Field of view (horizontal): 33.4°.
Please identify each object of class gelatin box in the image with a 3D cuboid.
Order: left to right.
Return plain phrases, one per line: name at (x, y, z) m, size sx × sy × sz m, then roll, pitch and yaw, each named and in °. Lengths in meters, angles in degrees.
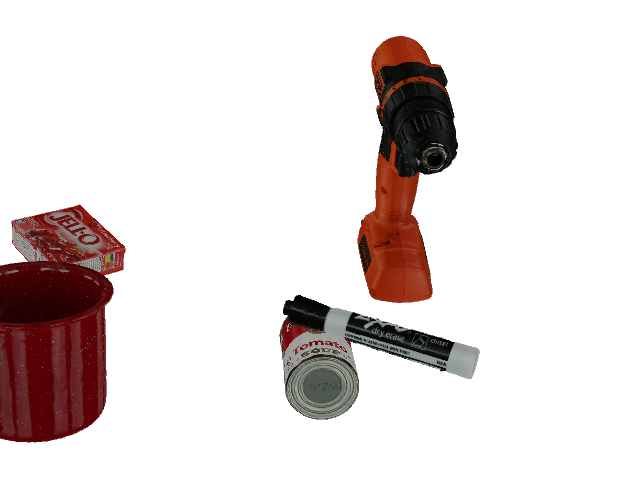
gelatin box at (-0.236, 0.004, 0.998) m, size 0.073 × 0.030 × 0.089 m, roll -16°, pitch 40°, yaw -36°

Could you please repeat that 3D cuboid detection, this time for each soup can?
soup can at (-0.002, 0.112, 0.990) m, size 0.068 × 0.068 × 0.102 m, roll 0°, pitch 23°, yaw -5°

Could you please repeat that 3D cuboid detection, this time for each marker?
marker at (0.035, 0.057, 0.641) m, size 0.121 × 0.020 × 0.020 m, roll 16°, pitch 4°, yaw 14°

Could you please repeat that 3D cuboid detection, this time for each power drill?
power drill at (0.068, -0.047, 0.839) m, size 0.057 × 0.188 × 0.184 m, roll 2°, pitch 32°, yaw -4°

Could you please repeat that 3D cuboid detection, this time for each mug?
mug at (-0.176, 0.071, 0.632) m, size 0.093 × 0.081 × 0.117 m, roll 12°, pitch 24°, yaw 22°
